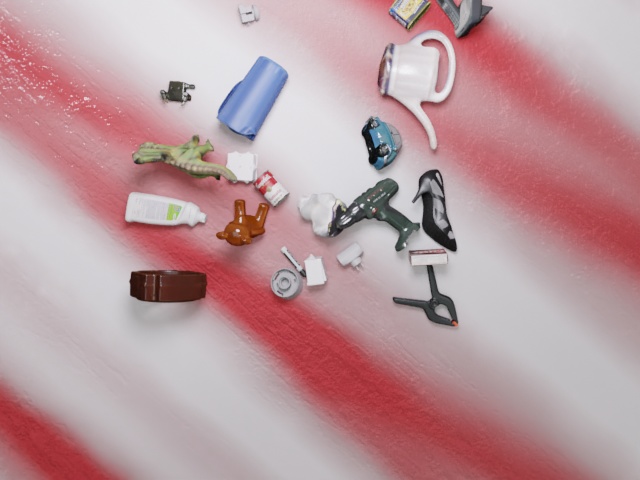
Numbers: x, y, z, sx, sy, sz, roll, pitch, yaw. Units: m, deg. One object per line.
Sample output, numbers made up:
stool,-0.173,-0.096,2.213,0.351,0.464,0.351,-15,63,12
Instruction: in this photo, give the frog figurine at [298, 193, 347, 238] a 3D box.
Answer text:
frog figurine,0.005,-0.081,1.604,0.160,0.123,0.136,17,108,40

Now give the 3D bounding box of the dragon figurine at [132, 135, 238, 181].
dragon figurine,-0.429,-0.232,1.532,0.244,0.415,0.120,-10,114,-31

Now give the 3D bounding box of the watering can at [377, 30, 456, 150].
watering can,0.281,-0.454,1.535,0.224,0.104,0.346,9,94,6
